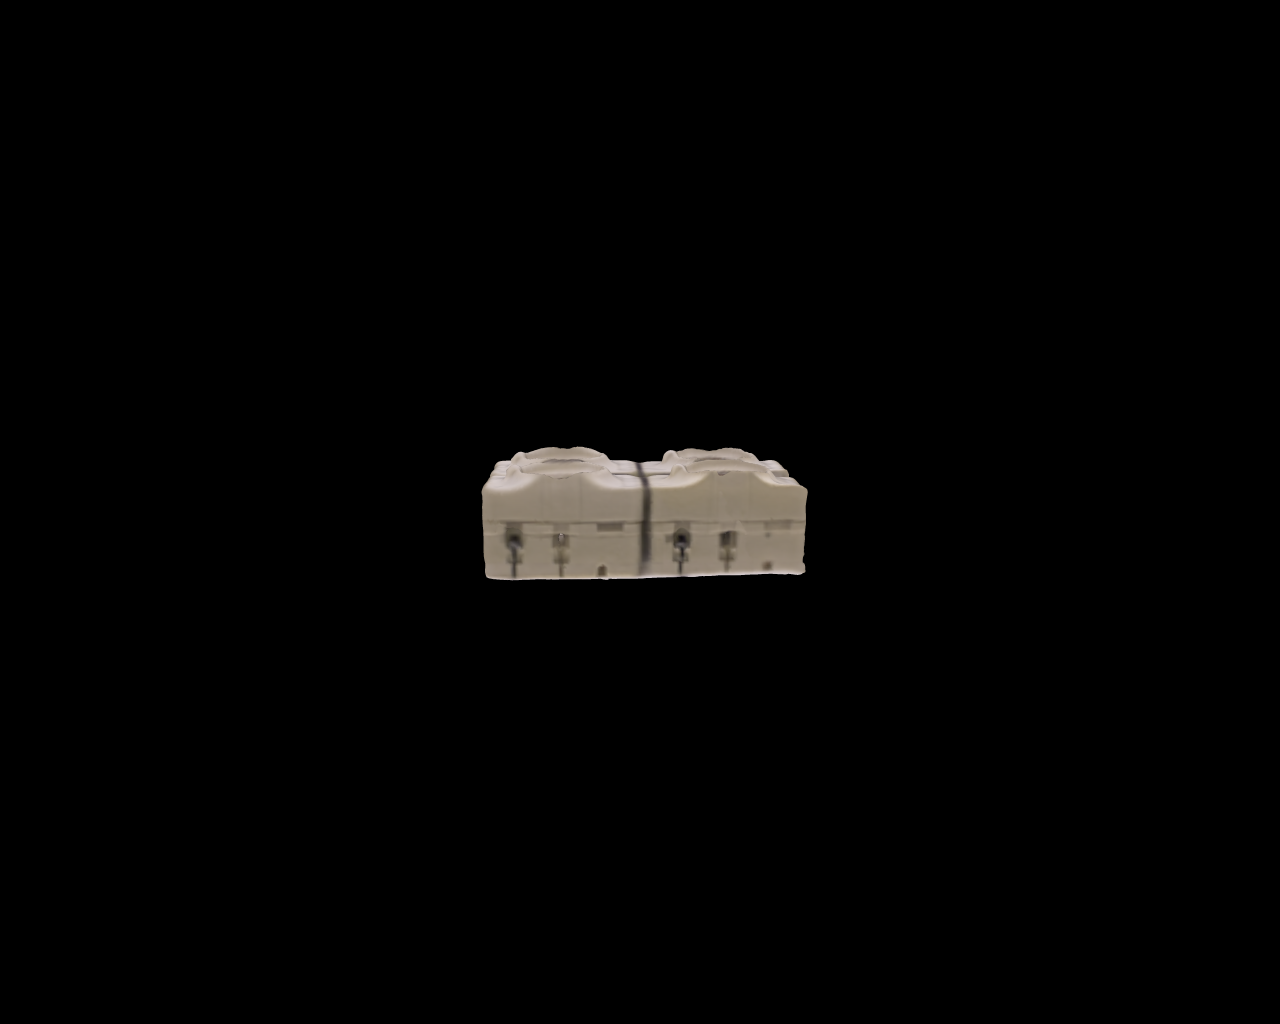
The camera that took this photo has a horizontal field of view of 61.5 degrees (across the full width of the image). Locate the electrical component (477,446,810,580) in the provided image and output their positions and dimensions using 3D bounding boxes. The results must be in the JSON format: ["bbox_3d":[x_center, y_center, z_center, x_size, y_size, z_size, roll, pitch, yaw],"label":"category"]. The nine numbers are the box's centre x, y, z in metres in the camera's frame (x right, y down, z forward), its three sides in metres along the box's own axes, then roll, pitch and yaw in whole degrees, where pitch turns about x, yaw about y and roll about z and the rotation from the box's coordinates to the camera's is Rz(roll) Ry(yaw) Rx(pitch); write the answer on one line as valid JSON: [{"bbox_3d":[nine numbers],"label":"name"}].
[{"bbox_3d":[0.001,-0.003,0.650,0.186,0.060,0.105,0,12,-2],"label":"electrical component"}]
